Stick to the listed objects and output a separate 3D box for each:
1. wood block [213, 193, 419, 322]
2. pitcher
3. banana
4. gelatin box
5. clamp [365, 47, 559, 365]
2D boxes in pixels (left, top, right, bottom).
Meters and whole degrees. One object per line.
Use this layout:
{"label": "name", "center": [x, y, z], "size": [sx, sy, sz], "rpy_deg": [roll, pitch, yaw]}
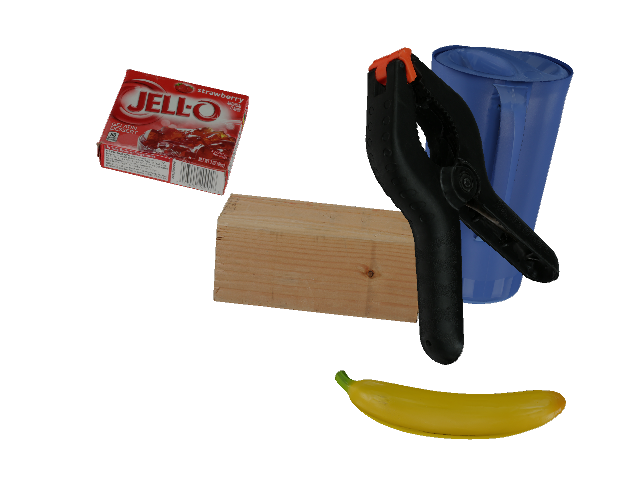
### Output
{"label": "wood block", "center": [0.001, 0.017, 1.089], "size": [0.206, 0.091, 0.090], "rpy_deg": [6, 21, 3]}
{"label": "pitcher", "center": [0.161, -0.060, 1.042], "size": [0.145, 0.243, 0.148], "rpy_deg": [25, 31, 39]}
{"label": "banana", "center": [0.110, 0.136, 0.885], "size": [0.198, 0.037, 0.069], "rpy_deg": [8, 33, 0]}
{"label": "gelatin box", "center": [-0.100, -0.076, 0.732], "size": [0.089, 0.073, 0.030], "rpy_deg": [13, -38, -2]}
{"label": "clamp", "center": [0.066, -0.019, 0.596], "size": [0.039, 0.171, 0.120], "rpy_deg": [-22, 16, 44]}
